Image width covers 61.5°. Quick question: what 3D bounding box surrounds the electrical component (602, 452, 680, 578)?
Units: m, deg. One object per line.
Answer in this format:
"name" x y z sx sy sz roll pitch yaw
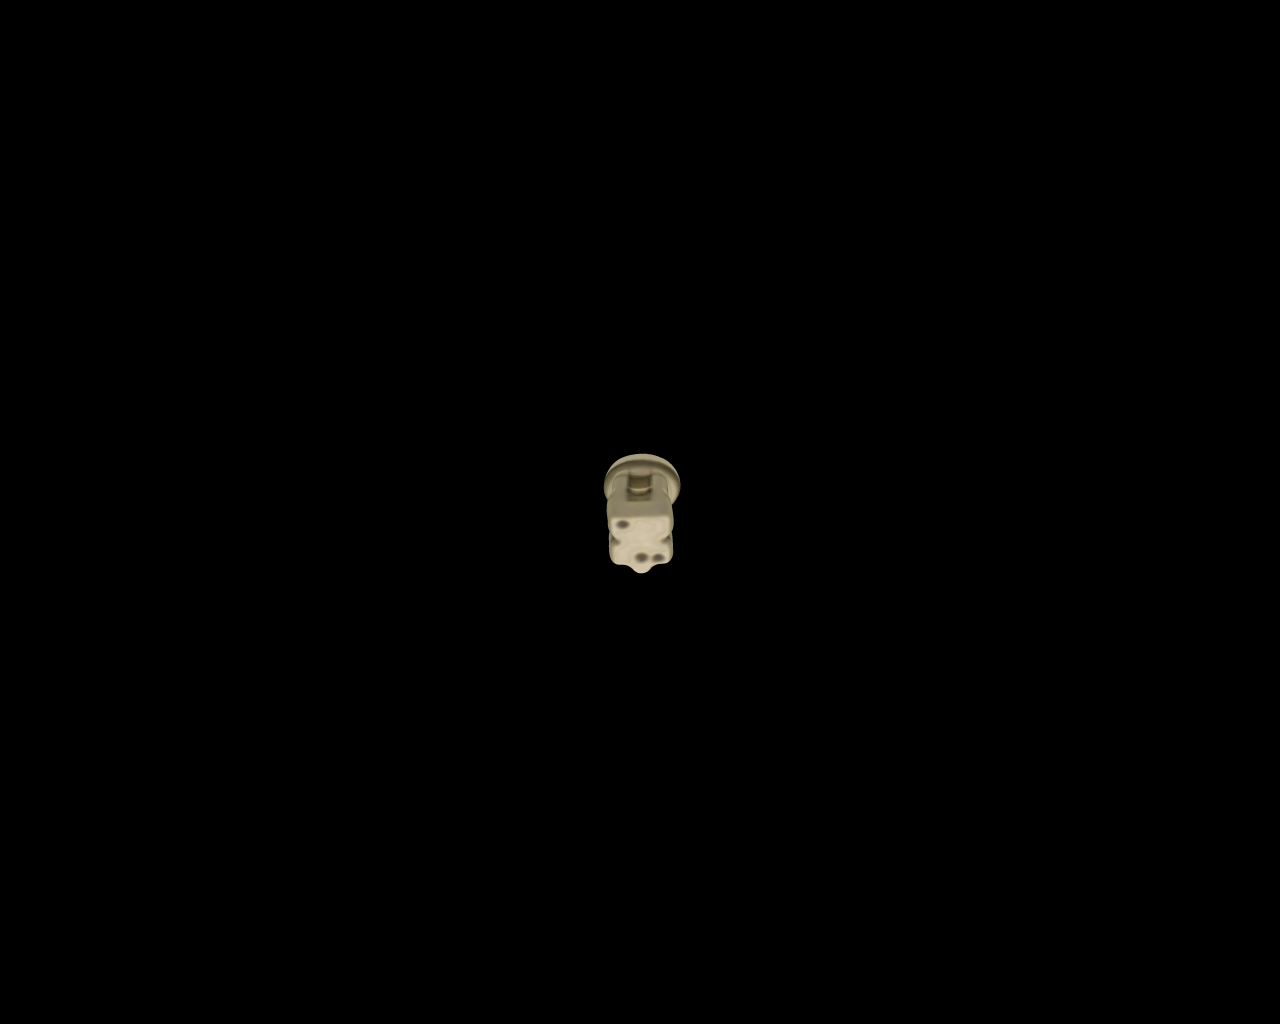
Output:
"electrical component" 0.001 -0.003 0.650 0.048 0.055 0.066 0 -43 0
